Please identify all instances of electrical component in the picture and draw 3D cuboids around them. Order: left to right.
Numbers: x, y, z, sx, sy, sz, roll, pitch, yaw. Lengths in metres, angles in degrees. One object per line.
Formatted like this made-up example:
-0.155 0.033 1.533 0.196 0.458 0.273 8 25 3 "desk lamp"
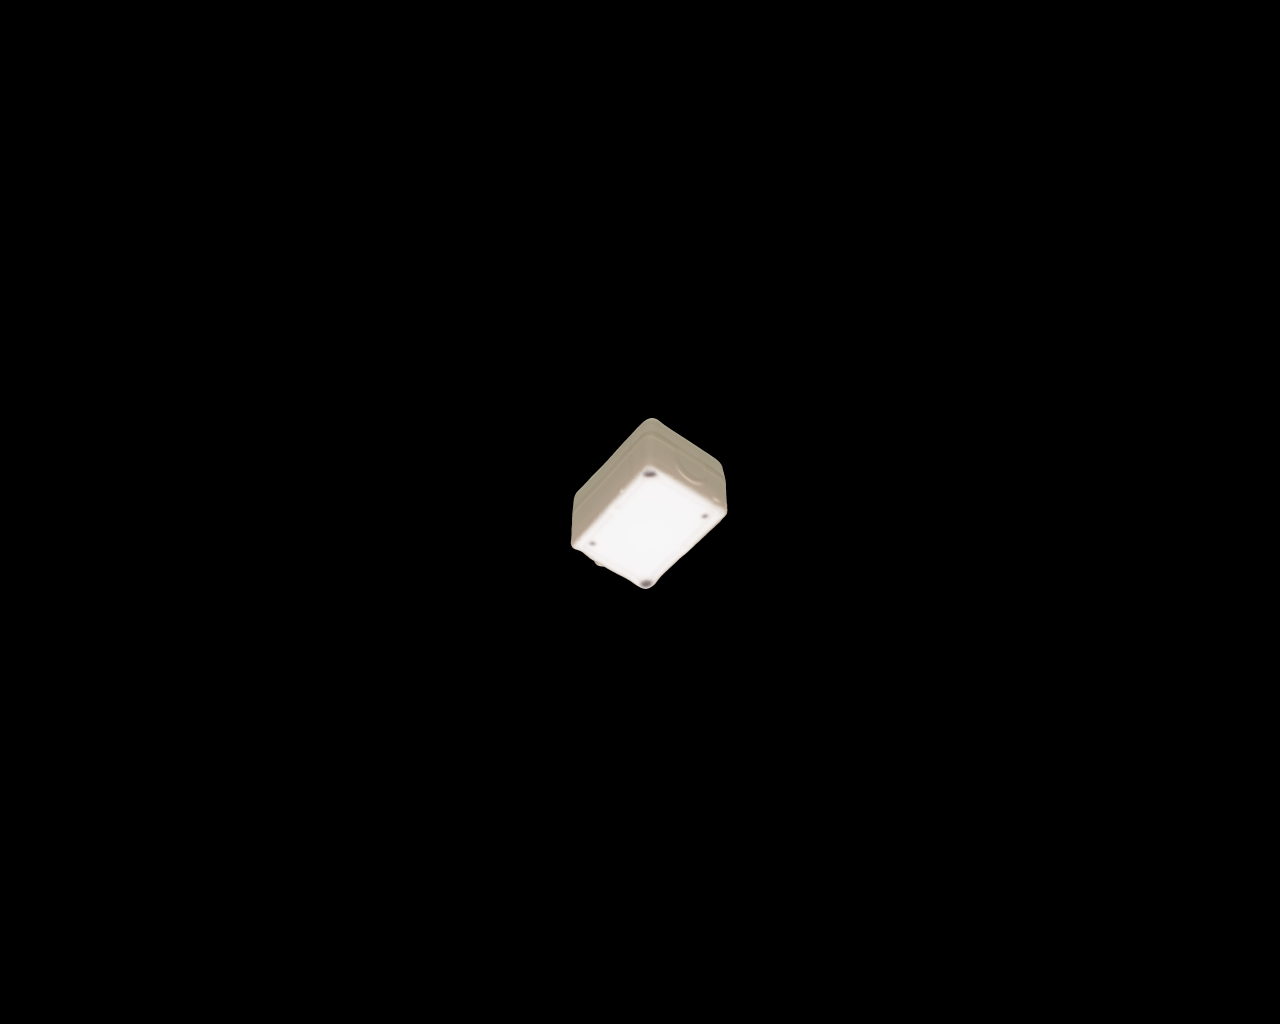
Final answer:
0.001 -0.003 0.650 0.061 0.096 0.061 32 32 -22 "electrical component"
